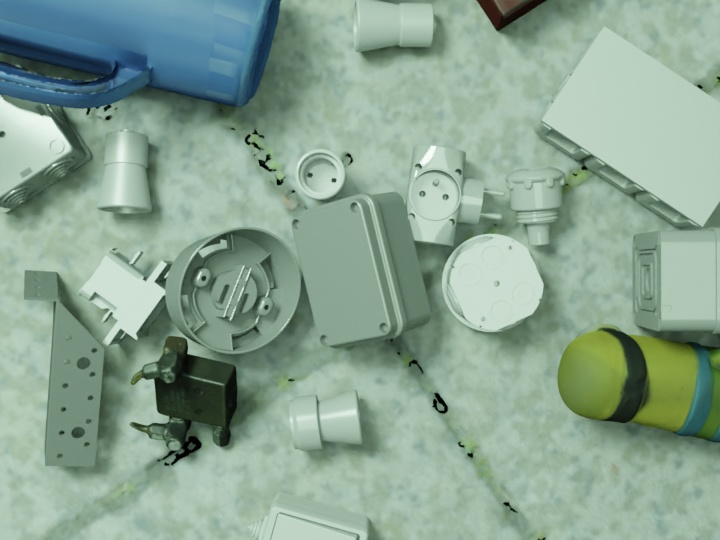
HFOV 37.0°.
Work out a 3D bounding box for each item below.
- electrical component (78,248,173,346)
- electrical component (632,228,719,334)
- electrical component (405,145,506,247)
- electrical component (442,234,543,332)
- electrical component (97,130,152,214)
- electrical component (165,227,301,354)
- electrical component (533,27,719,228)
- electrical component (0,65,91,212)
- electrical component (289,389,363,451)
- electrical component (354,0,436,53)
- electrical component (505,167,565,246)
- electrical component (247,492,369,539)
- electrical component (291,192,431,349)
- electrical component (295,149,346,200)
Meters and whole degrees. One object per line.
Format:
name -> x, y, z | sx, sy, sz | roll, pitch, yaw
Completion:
electrical component -> -0.189, 0.019, 0.874 | 0.064, 0.042, 0.081 | 36, 90, 2
electrical component -> 0.251, 0.008, 0.834 | 0.057, 0.113, 0.078 | 0, 90, 3
electrical component -> 0.077, -0.057, 0.870 | 0.079, 0.044, 0.077 | 8, 90, 1
electrical component -> 0.107, 0.011, 0.866 | 0.080, 0.051, 0.080 | 0, 90, 1
electrical component -> -0.191, -0.081, 0.875 | 0.044, 0.044, 0.065 | 1, 85, 1
electrical component -> -0.102, 0.016, 0.849 | 0.099, 0.064, 0.099 | 0, 89, -31
electrical component -> 0.227, -0.111, 0.859 | 0.150, 0.062, 0.089 | 34, 90, 0
electrical component -> -0.282, -0.107, 0.871 | 0.100, 0.048, 0.099 | -33, 89, 0
electrical component -> -0.027, 0.122, 0.871 | 0.055, 0.045, 0.045 | -7, 90, 1
electrical component -> 0.029, -0.199, 0.872 | 0.065, 0.044, 0.044 | 0, 90, -4
electrical component -> 0.143, -0.051, 0.870 | 0.048, 0.048, 0.062 | -5, 97, 1
electrical component -> -0.045, 0.221, 0.863 | 0.096, 0.061, 0.061 | 16, 90, 1
electrical component -> 0.000, 0.000, 0.848 | 0.078, 0.057, 0.113 | -14, 90, 36
electrical component -> -0.031, -0.076, 0.870 | 0.040, 0.046, 0.040 | 0, 90, 1
